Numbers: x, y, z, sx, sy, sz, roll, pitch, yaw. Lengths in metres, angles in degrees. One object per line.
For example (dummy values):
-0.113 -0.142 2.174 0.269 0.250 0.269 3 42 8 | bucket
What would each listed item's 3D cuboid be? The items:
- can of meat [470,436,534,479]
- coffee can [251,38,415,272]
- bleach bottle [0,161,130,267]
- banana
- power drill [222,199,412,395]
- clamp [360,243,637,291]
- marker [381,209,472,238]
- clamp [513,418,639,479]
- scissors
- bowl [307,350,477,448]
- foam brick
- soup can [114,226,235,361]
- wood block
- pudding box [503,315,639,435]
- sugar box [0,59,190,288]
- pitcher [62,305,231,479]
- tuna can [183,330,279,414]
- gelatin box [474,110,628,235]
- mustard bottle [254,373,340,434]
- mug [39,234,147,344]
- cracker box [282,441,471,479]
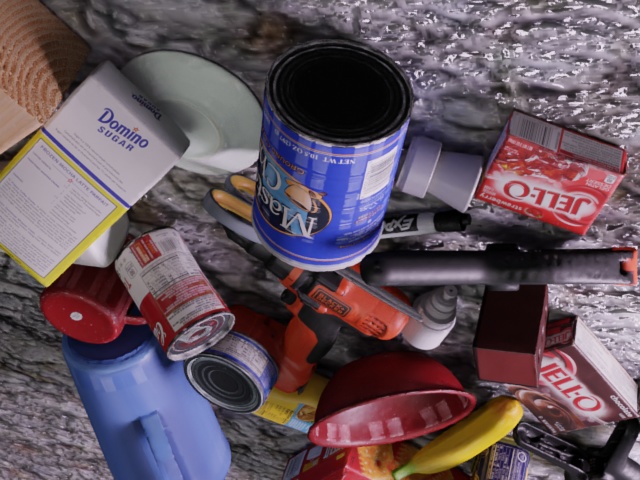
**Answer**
0.180 0.262 1.100 0.057 0.084 0.102 14 142 8 | can of meat
0.006 -0.059 0.772 0.103 0.102 0.140 16 142 5 | coffee can
-0.304 -0.033 0.975 0.251 0.068 0.102 6 140 21 | bleach bottle
0.148 0.194 1.050 0.037 0.069 0.198 53 136 10 | banana
-0.033 0.056 0.965 0.184 0.057 0.188 34 142 -6 | power drill
0.133 0.021 0.813 0.210 0.036 0.164 0 -179 16 | clamp
0.066 -0.011 0.871 0.121 0.020 0.020 -5 136 29 | marker
0.262 0.221 1.050 0.120 0.039 0.171 0 138 27 | clamp
-0.006 0.001 0.873 0.201 0.096 0.016 26 114 -20 | scissors
0.063 0.146 1.004 0.162 0.055 0.162 -9 155 -4 | bowl
0.160 0.075 0.888 0.051 0.078 0.053 4 142 19 | foam brick
-0.130 0.046 0.947 0.102 0.068 0.069 55 147 20 | soup can
-0.287 -0.113 0.848 0.207 0.090 0.090 -23 126 42 | wood block
0.218 0.122 0.949 0.090 0.039 0.113 -22 126 40 | pudding box
-0.192 -0.050 0.842 0.176 0.048 0.093 -40 105 24 | sugar box
-0.178 0.176 1.108 0.149 0.144 0.243 12 138 24 | pitcher
-0.084 0.123 0.995 0.086 0.033 0.086 17 139 16 | tuna can
0.167 -0.047 0.774 0.089 0.030 0.073 20 142 0 | gelatin box
-0.022 0.162 1.087 0.191 0.058 0.096 23 150 -4 | mustard bottle
-0.202 0.047 1.010 0.117 0.081 0.093 18 142 2 | mug
0.081 0.296 1.194 0.213 0.072 0.164 31 141 -15 | cracker box
